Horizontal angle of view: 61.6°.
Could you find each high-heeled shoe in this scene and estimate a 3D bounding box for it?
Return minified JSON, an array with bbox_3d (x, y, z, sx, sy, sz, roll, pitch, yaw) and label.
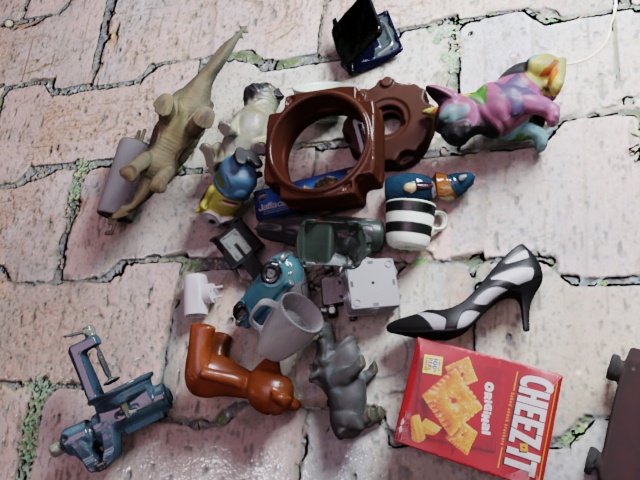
[{"bbox_3d":[0.228,0.082,0.862,0.249,0.086,0.145,-4,68,12],"label":"high-heeled shoe"}]

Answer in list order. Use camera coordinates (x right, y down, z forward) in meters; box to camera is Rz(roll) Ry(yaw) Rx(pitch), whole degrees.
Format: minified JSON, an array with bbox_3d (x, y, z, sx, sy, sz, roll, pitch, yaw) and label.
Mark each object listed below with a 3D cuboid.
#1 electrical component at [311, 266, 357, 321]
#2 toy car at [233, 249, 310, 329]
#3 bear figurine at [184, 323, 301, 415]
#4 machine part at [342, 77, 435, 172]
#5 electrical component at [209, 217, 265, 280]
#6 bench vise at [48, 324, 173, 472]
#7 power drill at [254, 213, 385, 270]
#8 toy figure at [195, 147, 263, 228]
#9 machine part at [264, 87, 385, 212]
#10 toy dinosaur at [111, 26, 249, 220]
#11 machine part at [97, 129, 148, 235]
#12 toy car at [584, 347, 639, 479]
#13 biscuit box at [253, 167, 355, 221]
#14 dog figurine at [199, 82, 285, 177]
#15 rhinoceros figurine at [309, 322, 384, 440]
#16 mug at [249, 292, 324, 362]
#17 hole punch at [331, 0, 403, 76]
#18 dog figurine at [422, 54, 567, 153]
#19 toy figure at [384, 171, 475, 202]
[{"bbox_3d":[0.025,0.091,0.940,0.078,0.045,0.102,-5,71,18],"label":"electrical component"},{"bbox_3d":[-0.073,0.101,0.941,0.103,0.109,0.161,36,95,7],"label":"toy car"},{"bbox_3d":[-0.126,0.220,0.908,0.196,0.120,0.132,2,70,17],"label":"bear figurine"},{"bbox_3d":[0.129,-0.216,1.003,0.179,0.056,0.179,-5,72,16],"label":"machine part"},{"bbox_3d":[-0.142,0.021,1.012,0.075,0.048,0.119,-43,89,3],"label":"electrical component"},{"bbox_3d":[-0.394,0.275,0.964,0.224,0.129,0.240,-26,84,0],"label":"bench vise"},{"bbox_3d":[-0.002,-0.003,0.890,0.232,0.207,0.086,3,91,-2],"label":"power drill"},{"bbox_3d":[-0.169,-0.098,1.014,0.082,0.180,0.089,27,36,-12],"label":"toy figure"},{"bbox_3d":[0.007,-0.155,0.931,0.202,0.087,0.201,-2,75,18],"label":"machine part"},{"bbox_3d":[-0.269,-0.233,1.053,0.105,0.199,0.471,35,92,-15],"label":"toy dinosaur"},{"bbox_3d":[-0.409,-0.125,1.134,0.079,0.079,0.243,7,74,20],"label":"machine part"},{"bbox_3d":[0.435,0.254,0.750,0.089,0.053,0.202,12,80,31],"label":"toy car"},{"bbox_3d":[-0.021,-0.077,1.002,0.203,0.059,0.063,-13,69,14],"label":"biscuit box"},{"bbox_3d":[-0.148,-0.214,1.087,0.172,0.121,0.191,-38,23,38],"label":"dog figurine"},{"bbox_3d":[0.036,0.226,0.883,0.112,0.073,0.190,-23,68,21],"label":"rhinoceros figurine"},{"bbox_3d":[-0.066,0.145,0.872,0.107,0.109,0.081,-52,26,27],"label":"mug"},{"bbox_3d":[0.093,-0.401,1.069,0.116,0.092,0.142,-33,65,38],"label":"hole punch"},{"bbox_3d":[0.287,-0.237,0.906,0.219,0.108,0.191,12,72,8],"label":"dog figurine"},{"bbox_3d":[0.192,-0.092,0.938,0.155,0.057,0.064,-2,33,16],"label":"toy figure"}]
